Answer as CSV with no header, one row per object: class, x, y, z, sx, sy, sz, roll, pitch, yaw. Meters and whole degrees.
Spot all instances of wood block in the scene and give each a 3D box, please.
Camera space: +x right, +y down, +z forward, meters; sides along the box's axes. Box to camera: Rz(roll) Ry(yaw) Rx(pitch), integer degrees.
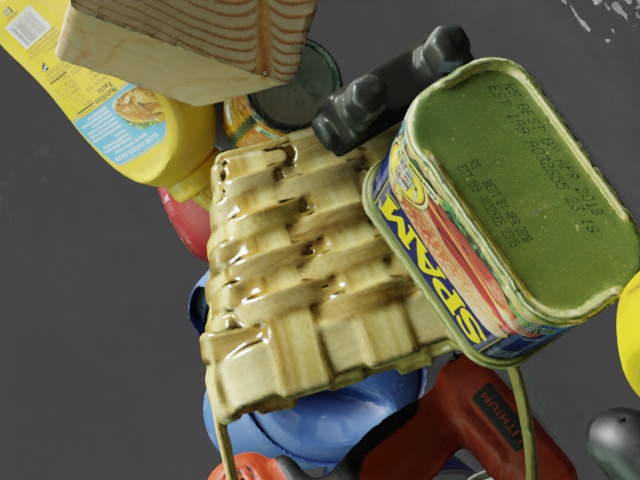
wood block,-0.064,-0.120,0.491,0.090,0.091,0.206,18,179,-16

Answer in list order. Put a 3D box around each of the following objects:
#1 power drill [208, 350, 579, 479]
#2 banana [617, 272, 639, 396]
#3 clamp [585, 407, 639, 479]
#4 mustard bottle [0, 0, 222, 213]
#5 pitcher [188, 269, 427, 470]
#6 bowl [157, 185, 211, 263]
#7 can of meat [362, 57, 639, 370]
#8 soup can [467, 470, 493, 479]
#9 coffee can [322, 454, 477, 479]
power drill,0.049,0.162,0.598,0.185,0.187,0.057,53,167,32
banana,0.124,0.025,0.295,0.069,0.037,0.198,32,167,7
clamp,0.175,0.161,0.353,0.210,0.036,0.164,35,151,42
mustard bottle,-0.118,-0.091,0.639,0.096,0.058,0.191,-22,113,45
pitcher,-0.027,0.107,0.811,0.243,0.144,0.149,132,133,-68
bowl,-0.089,-0.036,0.870,0.162,0.055,0.162,-24,-90,-81
can of meat,0.066,-0.008,0.398,0.102,0.057,0.084,56,167,9
soup can,0.117,0.197,0.708,0.068,0.068,0.102,53,168,25
coffee can,0.072,0.206,0.843,0.103,0.102,0.140,61,169,-18
